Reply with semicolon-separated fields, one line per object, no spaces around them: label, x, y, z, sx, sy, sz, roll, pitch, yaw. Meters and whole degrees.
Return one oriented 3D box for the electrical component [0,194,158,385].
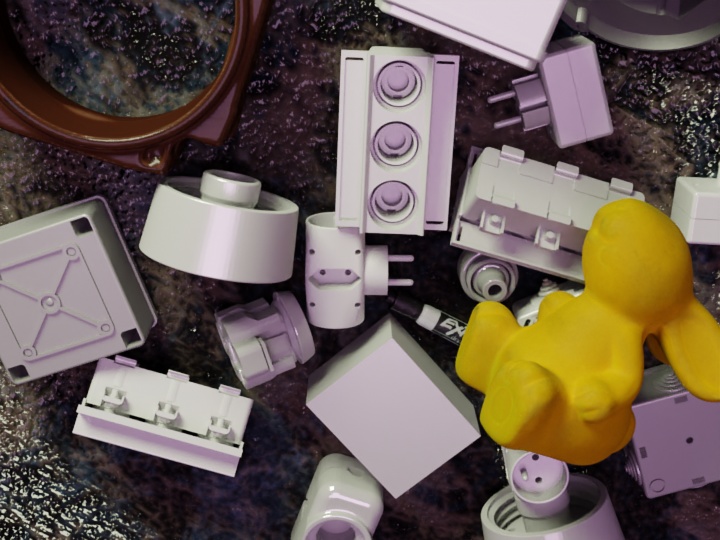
electrical component;-0.220;0.014;0.787;0.109;0.056;0.108;-18;109;6

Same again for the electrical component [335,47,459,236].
electrical component;0.024;-0.092;0.749;0.079;0.063;0.121;2;109;-1

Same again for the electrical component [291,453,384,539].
electrical component;-0.019;0.203;0.852;0.054;0.059;0.095;19;108;-7

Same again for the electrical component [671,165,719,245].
electrical component;0.274;-0.059;0.770;0.083;0.047;0.075;3;109;-1

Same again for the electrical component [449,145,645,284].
electrical component;0.133;-0.042;0.760;0.121;0.063;0.078;16;68;-6

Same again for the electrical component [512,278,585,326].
electrical component;0.155;0.048;0.803;0.062;0.061;0.096;-22;100;7

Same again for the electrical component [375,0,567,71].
electrical component;0.069;-0.178;0.696;0.109;0.108;0.056;20;105;-7

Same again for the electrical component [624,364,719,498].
electrical component;0.248;0.121;0.832;0.100;0.048;0.099;-16;108;5

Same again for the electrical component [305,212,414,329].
electrical component;0.000;0.000;0.791;0.079;0.043;0.077;0;109;0

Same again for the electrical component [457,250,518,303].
electrical component;0.094;0.005;0.783;0.043;0.062;0.043;0;109;-1

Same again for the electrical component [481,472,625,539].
electrical component;0.145;0.195;0.828;0.108;0.108;0.060;-15;103;5

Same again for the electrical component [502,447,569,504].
electrical component;0.129;0.124;0.817;0.043;0.077;0.079;-9;105;4

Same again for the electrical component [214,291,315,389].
electrical component;-0.069;0.049;0.795;0.057;0.078;0.058;-22;109;-13

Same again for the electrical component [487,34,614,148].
electrical component;0.128;-0.120;0.749;0.077;0.047;0.065;-16;109;5

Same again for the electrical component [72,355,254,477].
electrical component;-0.146;0.109;0.813;0.121;0.078;0.063;17;79;-6

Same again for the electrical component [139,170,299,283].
electrical component;-0.094;-0.036;0.747;0.108;0.108;0.060;12;103;-4
